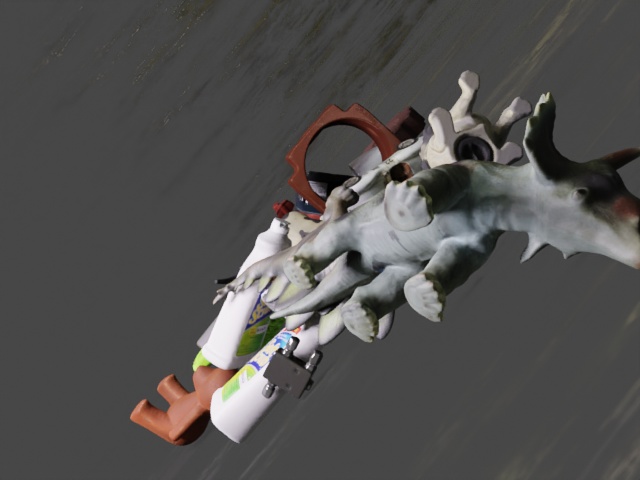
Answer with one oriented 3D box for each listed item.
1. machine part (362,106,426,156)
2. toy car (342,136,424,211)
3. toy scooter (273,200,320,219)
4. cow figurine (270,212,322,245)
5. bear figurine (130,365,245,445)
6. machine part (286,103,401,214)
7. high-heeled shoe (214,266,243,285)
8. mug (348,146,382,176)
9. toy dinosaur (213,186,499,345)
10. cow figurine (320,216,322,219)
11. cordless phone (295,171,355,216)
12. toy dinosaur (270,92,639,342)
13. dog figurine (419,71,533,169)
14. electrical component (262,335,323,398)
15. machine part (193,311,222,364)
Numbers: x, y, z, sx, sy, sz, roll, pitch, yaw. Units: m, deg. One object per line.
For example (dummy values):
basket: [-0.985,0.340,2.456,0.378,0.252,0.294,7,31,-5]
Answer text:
machine part: [0.168,-0.233,1.248,0.179,0.056,0.179,-46,11,12]
toy car: [0.113,-0.094,0.859,0.202,0.073,0.056,-36,27,-13]
toy scooter: [-0.041,-0.053,1.267,0.075,0.135,0.184,-55,13,-28]
cow figurine: [-0.002,-0.003,0.978,0.195,0.085,0.127,21,69,46]
bear figurine: [-0.212,0.264,0.919,0.195,0.132,0.120,-51,-2,30]
machine part: [0.050,-0.144,1.039,0.201,0.201,0.087,-51,7,-2]
high-heeled shoe: [-0.090,0.069,1.030,0.249,0.086,0.145,-10,-8,40]
mug: [0.126,-0.159,1.141,0.107,0.081,0.109,-37,3,5]
toy dinosaur: [0.020,0.030,0.703,0.472,0.105,0.198,-9,43,49]
cow figurine: [0.000,0.000,1.103,0.098,0.068,0.167,-34,21,28]
cordless phone: [0.021,-0.101,1.181,0.184,0.147,0.088,-89,5,-83]
toy dinosaur: [0.095,-0.008,0.498,0.192,0.131,0.405,-30,6,-32]
dog figurine: [0.181,-0.108,0.738,0.172,0.121,0.190,-51,-3,-21]
electrical component: [-0.038,0.174,0.699,0.094,0.063,0.021,-62,-11,12]
machine part: [-0.201,0.192,1.233,0.243,0.079,0.079,-52,11,-13]
